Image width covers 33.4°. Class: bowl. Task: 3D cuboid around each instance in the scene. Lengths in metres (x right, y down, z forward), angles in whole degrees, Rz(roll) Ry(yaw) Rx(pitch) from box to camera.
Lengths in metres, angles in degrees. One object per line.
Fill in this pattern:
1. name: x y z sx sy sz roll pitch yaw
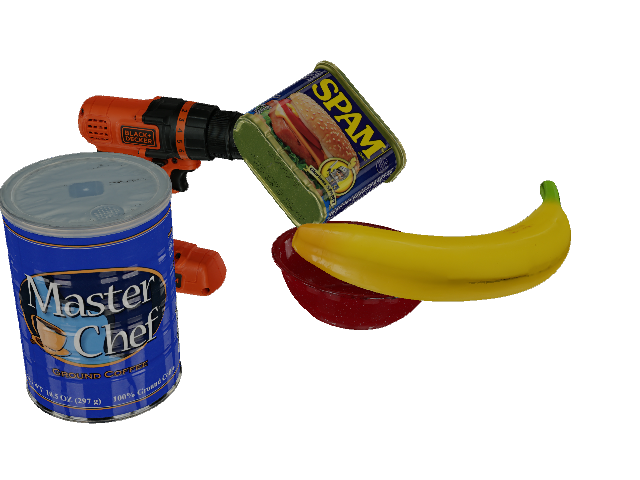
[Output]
1. bowl: 0.033 0.038 1.000 0.162 0.055 0.162 5 24 -2

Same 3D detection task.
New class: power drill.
1. power drill: -0.129 -0.042 0.993 0.184 0.188 0.057 9 30 15

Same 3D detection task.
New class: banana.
1. banana: 0.080 0.007 0.615 0.197 0.037 0.070 -9 40 -33

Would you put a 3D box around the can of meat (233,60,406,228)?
1. can of meat: -0.003 -0.068 0.780 0.083 0.102 0.058 -36 -7 -26

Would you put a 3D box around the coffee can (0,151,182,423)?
1. coffee can: -0.142 0.028 0.674 0.103 0.140 0.103 1 29 -1
